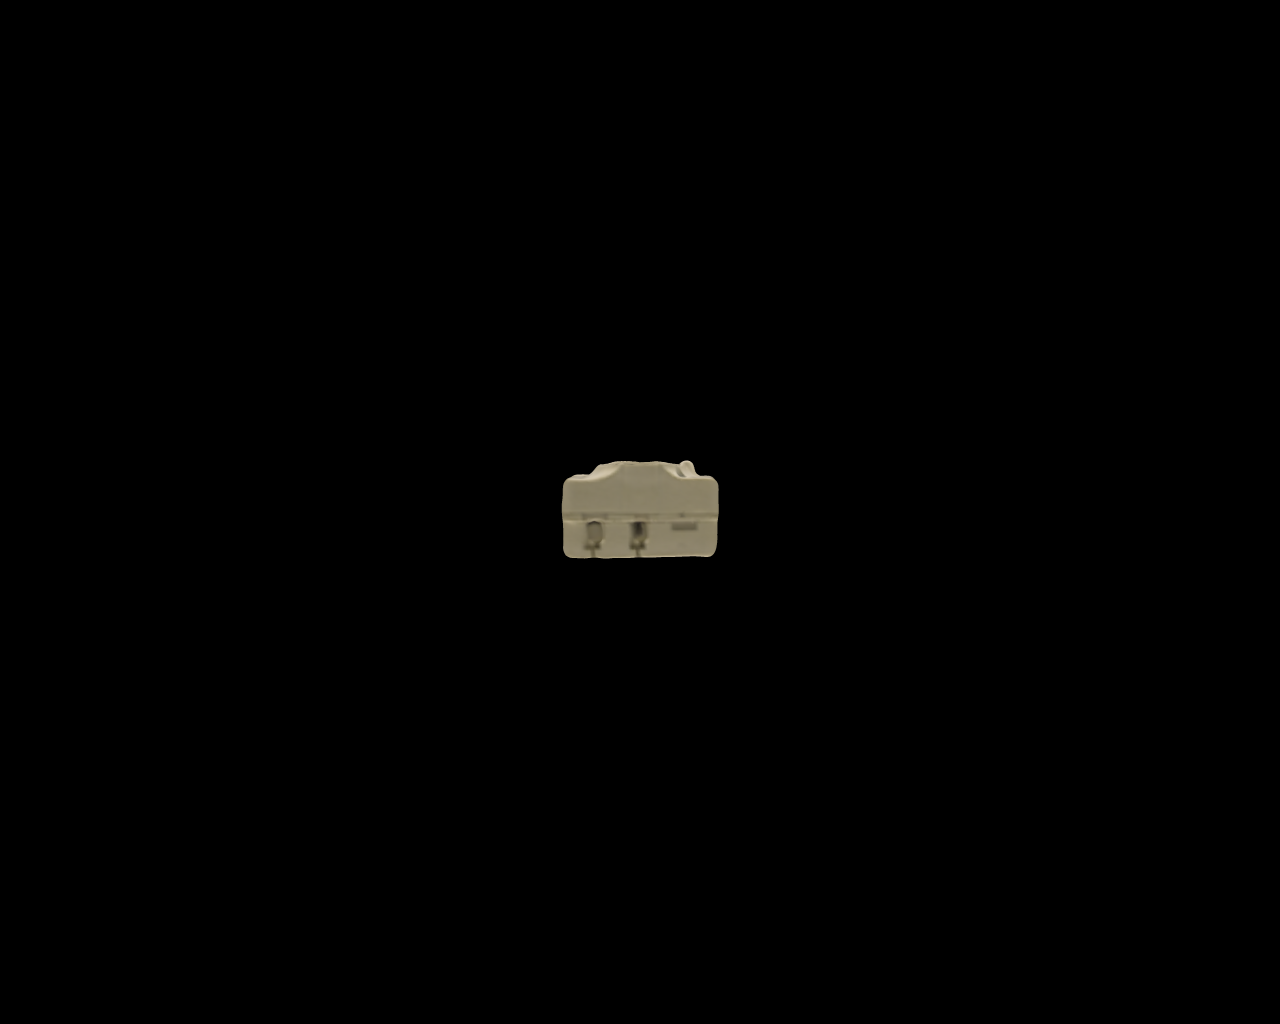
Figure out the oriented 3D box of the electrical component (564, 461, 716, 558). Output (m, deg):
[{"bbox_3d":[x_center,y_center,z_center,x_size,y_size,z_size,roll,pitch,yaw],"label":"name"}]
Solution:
[{"bbox_3d":[0.001,-0.003,0.650,0.089,0.055,0.050,0,4,2],"label":"electrical component"}]
